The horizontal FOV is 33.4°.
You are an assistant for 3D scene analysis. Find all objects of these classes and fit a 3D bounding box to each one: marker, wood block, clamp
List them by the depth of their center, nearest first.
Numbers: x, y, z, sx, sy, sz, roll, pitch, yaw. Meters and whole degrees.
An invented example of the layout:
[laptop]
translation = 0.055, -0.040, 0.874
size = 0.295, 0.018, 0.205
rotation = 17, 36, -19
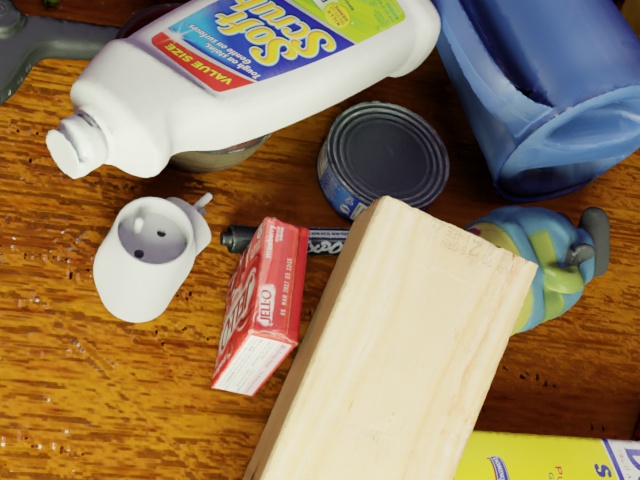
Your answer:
[wood block]
translation = 0.025, 0.092, 0.559
size = 0.090, 0.091, 0.206
rotation = 24, 82, -4
[clamp]
translation = -0.207, -0.151, 0.676
size = 0.209, 0.036, 0.164
rotation = -30, 93, -26
[marker]
translation = -0.005, 0.001, 0.685
size = 0.121, 0.020, 0.020
rotation = 1, 62, -18

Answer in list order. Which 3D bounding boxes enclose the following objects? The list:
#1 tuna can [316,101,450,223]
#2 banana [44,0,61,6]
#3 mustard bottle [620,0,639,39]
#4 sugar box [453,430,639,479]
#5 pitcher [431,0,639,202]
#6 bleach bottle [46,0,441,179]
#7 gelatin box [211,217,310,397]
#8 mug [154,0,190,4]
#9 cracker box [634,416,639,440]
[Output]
[tuna can]
translation = 0.041, -0.049, 0.719
size = 0.086, 0.034, 0.086
rotation = 8, 60, -14
[banana]
translation = -0.151, -0.244, 0.764
size = 0.069, 0.037, 0.197
rotation = 52, 58, -19
[mustard bottle]
translation = 0.333, -0.162, 0.840
size = 0.191, 0.096, 0.058
rotation = 7, 40, -15
[sugar box]
translation = 0.143, 0.164, 0.629
size = 0.176, 0.048, 0.093
rotation = 5, 61, -15
[pitcher]
translation = 0.133, -0.160, 0.752
size = 0.145, 0.149, 0.243
rotation = -19, 65, -8
[bleach bottle]
translation = -0.045, -0.099, 0.626
size = 0.250, 0.068, 0.102
rotation = -36, 81, -34
[gelatin box]
translation = -0.035, 0.040, 0.612
size = 0.030, 0.089, 0.073
rotation = 14, 59, -13
[mug]
translation = -0.079, -0.216, 0.731
size = 0.093, 0.082, 0.117
rotation = 30, 71, -2
[cracker box]
translation = 0.337, 0.107, 0.709
size = 0.213, 0.072, 0.164
rotation = 30, 57, 0
